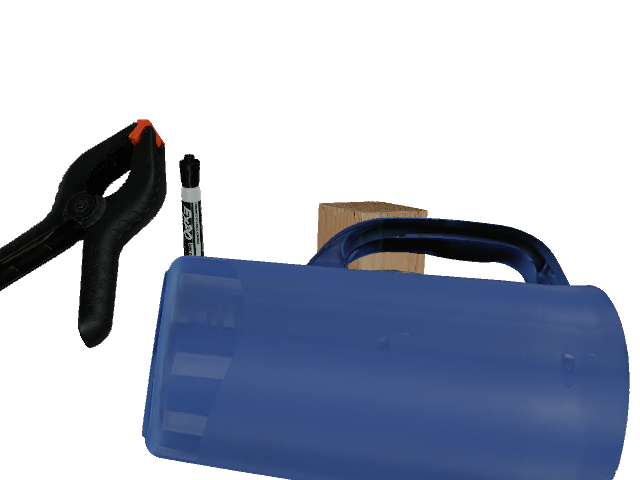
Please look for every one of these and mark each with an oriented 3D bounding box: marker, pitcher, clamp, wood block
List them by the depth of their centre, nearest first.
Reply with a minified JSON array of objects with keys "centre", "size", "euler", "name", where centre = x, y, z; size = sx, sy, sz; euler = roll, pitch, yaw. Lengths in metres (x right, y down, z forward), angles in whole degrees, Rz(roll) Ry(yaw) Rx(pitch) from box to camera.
[{"centre":[0.032,0.066,0.584],"size":[0.242,0.145,0.149],"euler":[8,15,-7],"name":"pitcher"},{"centre":[-0.168,-0.011,0.734],"size":[0.120,0.171,0.039],"euler":[12,-31,17],"name":"clamp"},{"centre":[-0.118,-0.020,0.978],"size":[0.020,0.121,0.020],"euler":[0,22,0],"name":"marker"},{"centre":[0.053,0.064,1.185],"size":[0.090,0.206,0.091],"euler":[-3,10,-34],"name":"wood block"}]

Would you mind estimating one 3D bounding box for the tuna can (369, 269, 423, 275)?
[{"centre":[0.045,0.049,0.818],"size":[0.086,0.034,0.086],"euler":[-3,13,0],"name":"tuna can"}]
